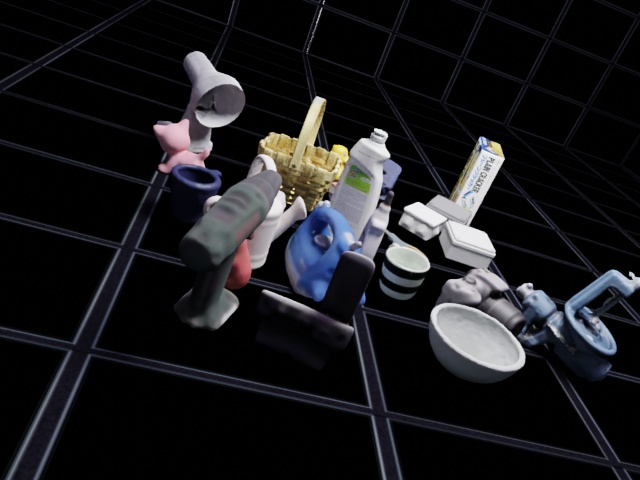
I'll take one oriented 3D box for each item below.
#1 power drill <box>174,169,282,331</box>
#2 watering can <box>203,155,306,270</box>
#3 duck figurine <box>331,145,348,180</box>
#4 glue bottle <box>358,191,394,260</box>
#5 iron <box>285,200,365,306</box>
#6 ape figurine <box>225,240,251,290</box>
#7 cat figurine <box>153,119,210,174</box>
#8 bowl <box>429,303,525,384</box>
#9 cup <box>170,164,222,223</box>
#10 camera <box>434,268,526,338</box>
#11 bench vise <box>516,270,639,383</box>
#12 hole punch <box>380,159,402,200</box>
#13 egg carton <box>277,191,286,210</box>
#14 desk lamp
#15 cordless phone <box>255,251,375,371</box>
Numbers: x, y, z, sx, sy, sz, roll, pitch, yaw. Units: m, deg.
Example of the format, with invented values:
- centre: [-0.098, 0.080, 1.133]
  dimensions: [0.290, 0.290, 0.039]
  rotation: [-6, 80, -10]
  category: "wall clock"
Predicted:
- centre: [-0.134, 0.015, 0.820]
  dimensions: [0.075, 0.208, 0.230]
  rotation: [25, 26, 6]
  category: "power drill"
- centre: [-0.109, -0.055, 0.989]
  dimensions: [0.173, 0.194, 0.100]
  rotation: [-8, 39, -46]
  category: "watering can"
- centre: [0.038, -0.214, 1.531]
  dimensions: [0.104, 0.086, 0.077]
  rotation: [22, 26, 0]
  category: "duck figurine"
- centre: [0.106, -0.018, 1.110]
  dimensions: [0.037, 0.173, 0.078]
  rotation: [19, 26, -6]
  category: "glue bottle"
- centre: [0.009, 0.004, 1.030]
  dimensions: [0.119, 0.141, 0.257]
  rotation: [9, 29, -25]
  category: "iron"
- centre: [-0.141, 0.028, 0.923]
  dimensions: [0.076, 0.092, 0.078]
  rotation: [36, 29, 27]
  category: "ape figurine"
- centre: [-0.287, -0.190, 1.195]
  dimensions: [0.127, 0.118, 0.067]
  rotation: [27, 26, 9]
  category: "cat figurine"
- centre: [0.247, 0.183, 0.950]
  dimensions: [0.167, 0.075, 0.167]
  rotation: [18, 26, -9]
  category: "bowl"
- centre: [-0.231, -0.084, 1.062]
  dimensions: [0.091, 0.095, 0.118]
  rotation: [30, 27, 16]
  category: "cup"
- centre: [0.314, 0.125, 1.083]
  dimensions: [0.144, 0.101, 0.136]
  rotation: [-5, 37, -43]
  category: "camera"
- centre: [0.473, 0.132, 1.057]
  dimensions: [0.207, 0.220, 0.122]
  rotation: [26, 26, 8]
  category: "bench vise"
- centre: [0.155, -0.170, 1.532]
  dimensions: [0.108, 0.091, 0.101]
  rotation: [26, 26, 7]
  category: "hole punch"
- centre: [-0.127, -0.063, 1.133]
  dimensions: [0.107, 0.069, 0.150]
  rotation: [20, 26, -4]
  category: "egg carton"
- centre: [-0.278, -0.310, 1.320]
  dimensions: [0.118, 0.213, 0.202]
  rotation: [-4, 36, -43]
  category: "desk lamp"
- centre: [-0.007, 0.079, 0.823]
  dimensions: [0.147, 0.185, 0.094]
  rotation: [22, 26, -1]
  category: "cordless phone"
